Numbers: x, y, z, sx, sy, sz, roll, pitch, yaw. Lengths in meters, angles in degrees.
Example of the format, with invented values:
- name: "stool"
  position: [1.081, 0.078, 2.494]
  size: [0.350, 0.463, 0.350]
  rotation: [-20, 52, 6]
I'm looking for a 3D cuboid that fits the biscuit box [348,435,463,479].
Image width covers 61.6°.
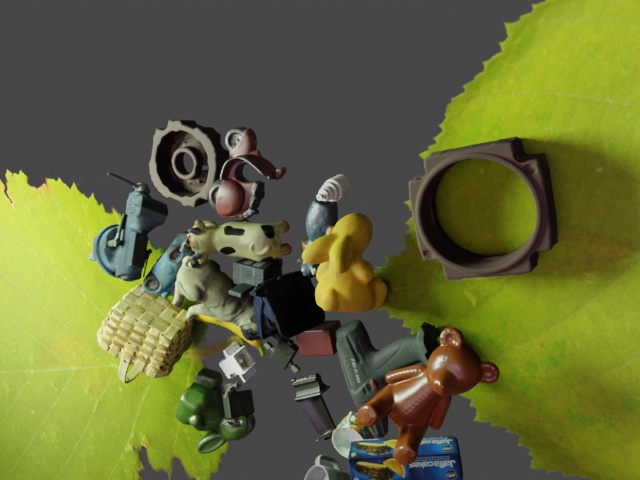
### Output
- name: "biscuit box"
  position: [0.155, 0.404, 0.985]
  size: [0.203, 0.059, 0.062]
  rotation: [-8, 100, 11]

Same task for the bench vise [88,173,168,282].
- name: "bench vise"
  position: [-0.436, -0.010, 1.174]
  size: [0.241, 0.129, 0.223]
  rotation: [-17, 74, 38]

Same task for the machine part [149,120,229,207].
- name: "machine part"
  position: [-0.264, -0.156, 1.088]
  size: [0.180, 0.056, 0.179]
  rotation: [8, 107, 25]

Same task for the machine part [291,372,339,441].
- name: "machine part"
  position: [-0.005, 0.342, 1.101]
  size: [0.084, 0.039, 0.138]
  rotation: [-22, 92, 26]

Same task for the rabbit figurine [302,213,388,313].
- name: "rabbit figurine"
  position: [0.040, 0.035, 0.938]
  size: [0.122, 0.162, 0.173]
  rotation: [15, 94, 37]

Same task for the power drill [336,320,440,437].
- name: "power drill"
  position: [0.139, 0.243, 0.978]
  size: [0.207, 0.086, 0.232]
  rotation: [-23, 92, 38]

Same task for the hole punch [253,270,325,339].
- name: "hole punch"
  position: [-0.067, 0.124, 1.024]
  size: [0.092, 0.142, 0.115]
  rotation: [-25, 83, 55]

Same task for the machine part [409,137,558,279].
- name: "machine part"
  position: [0.248, -0.046, 0.823]
  size: [0.201, 0.087, 0.201]
  rotation: [-6, 100, 30]

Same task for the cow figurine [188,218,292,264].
- name: "cow figurine"
  position: [-0.167, 0.001, 1.039]
  size: [0.195, 0.127, 0.085]
  rotation: [7, 105, 24]

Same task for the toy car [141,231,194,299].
- name: "toy car"
  position: [-0.301, 0.064, 1.154]
  size: [0.103, 0.109, 0.161]
  rotation: [39, 110, -15]

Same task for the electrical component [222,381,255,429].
- name: "electrical component"
  position: [-0.175, 0.355, 1.150]
  size: [0.045, 0.078, 0.102]
  rotation: [-27, 63, 51]

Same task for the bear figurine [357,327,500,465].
- name: "bear figurine"
  position: [0.171, 0.239, 0.838]
  size: [0.120, 0.132, 0.196]
  rotation: [47, 129, 7]

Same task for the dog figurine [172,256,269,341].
- name: "dog figurine"
  position: [-0.179, 0.112, 1.071]
  size: [0.191, 0.121, 0.172]
  rotation: [13, 151, 22]

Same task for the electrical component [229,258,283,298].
- name: "electrical component"
  position: [-0.132, 0.067, 1.044]
  size: [0.075, 0.119, 0.047]
  rotation: [13, 111, 27]

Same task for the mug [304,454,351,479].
- name: "mug"
  position: [0.027, 0.500, 1.099]
  size: [0.107, 0.110, 0.081]
  rotation: [29, 117, -31]

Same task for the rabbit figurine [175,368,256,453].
- name: "rabbit figurine"
  position: [-0.234, 0.400, 1.199]
  size: [0.170, 0.121, 0.159]
  rotation: [27, 109, 3]

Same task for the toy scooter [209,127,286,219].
- name: "toy scooter"
  position: [-0.134, -0.113, 1.020]
  size: [0.135, 0.075, 0.183]
  rotation: [25, 110, 19]

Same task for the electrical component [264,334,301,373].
- name: "electrical component"
  position: [-0.073, 0.232, 1.115]
  size: [0.094, 0.021, 0.063]
  rotation: [38, 118, 14]

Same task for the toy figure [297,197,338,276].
- name: "toy figure"
  position: [-0.002, -0.002, 0.988]
  size: [0.058, 0.064, 0.154]
  rotation: [6, 118, -12]
